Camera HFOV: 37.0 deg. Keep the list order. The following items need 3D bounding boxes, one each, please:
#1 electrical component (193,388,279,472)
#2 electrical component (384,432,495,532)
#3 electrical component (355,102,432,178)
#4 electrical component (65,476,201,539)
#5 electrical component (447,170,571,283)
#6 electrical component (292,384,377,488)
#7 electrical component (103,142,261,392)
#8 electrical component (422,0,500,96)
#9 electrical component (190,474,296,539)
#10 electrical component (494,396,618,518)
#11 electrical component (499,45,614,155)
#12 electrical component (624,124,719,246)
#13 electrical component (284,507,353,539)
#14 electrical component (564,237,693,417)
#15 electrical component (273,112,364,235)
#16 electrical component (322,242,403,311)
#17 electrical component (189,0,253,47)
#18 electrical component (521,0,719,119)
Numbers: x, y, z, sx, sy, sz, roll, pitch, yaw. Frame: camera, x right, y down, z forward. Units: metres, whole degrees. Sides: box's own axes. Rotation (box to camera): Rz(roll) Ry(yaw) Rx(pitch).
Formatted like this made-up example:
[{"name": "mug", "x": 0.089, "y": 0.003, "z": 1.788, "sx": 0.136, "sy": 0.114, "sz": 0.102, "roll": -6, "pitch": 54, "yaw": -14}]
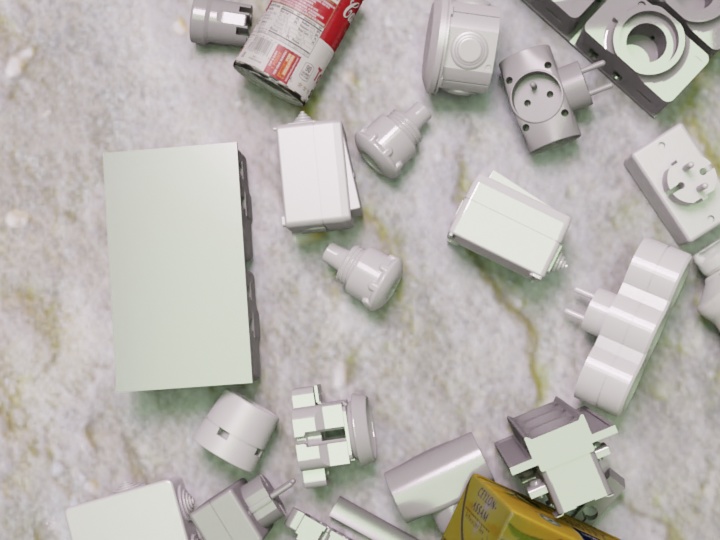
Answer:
[{"name": "electrical component", "x": -0.097, "y": 0.125, "z": 0.852, "sx": 0.055, "sy": 0.055, "sz": 0.047, "roll": 30, "pitch": 85, "yaw": 4}, {"name": "electrical component", "x": 0.070, "y": 0.179, "z": 0.844, "sx": 0.077, "sy": 0.043, "sz": 0.079, "roll": -26, "pitch": 86, "yaw": 1}, {"name": "electrical component", "x": 0.030, "y": -0.108, "z": 0.864, "sx": 0.062, "sy": 0.048, "sz": 0.048, "roll": -44, "pitch": 85, "yaw": -7}, {"name": "electrical component", "x": -0.175, "y": 0.216, "z": 0.852, "sx": 0.100, "sy": 0.048, "sz": 0.099, "roll": -16, "pitch": 86, "yaw": 2}, {"name": "electrical component", "x": 0.123, "y": -0.032, "z": 0.845, "sx": 0.096, "sy": 0.061, "sz": 0.061, "roll": 26, "pitch": 88, "yaw": 4}, {"name": "electrical component", "x": -0.019, "y": 0.128, "z": 0.846, "sx": 0.057, "sy": 0.058, "sz": 0.078, "roll": -9, "pitch": 86, "yaw": 5}, {"name": "electrical component", "x": -0.140, "y": -0.001, "z": 0.858, "sx": 0.105, "sy": 0.060, "sz": 0.186, "roll": -4, "pitch": 86, "yaw": 3}, {"name": "electrical component", "x": 0.079, "y": -0.177, "z": 0.848, "sx": 0.051, "sy": 0.080, "sz": 0.080, "roll": 7, "pitch": 87, "yaw": -2}, {"name": "electrical component", "x": -0.084, "y": 0.186, "z": 0.841, "sx": 0.077, "sy": 0.065, "sz": 0.047, "roll": -33, "pitch": 85, "yaw": 1}, {"name": "electrical component", "x": 0.148, "y": 0.138, "z": 0.803, "sx": 0.079, "sy": 0.121, "sz": 0.063, "roll": -23, "pitch": 88, "yaw": 2}, {"name": "electrical component", "x": 0.160, "y": -0.142, "z": 0.854, "sx": 0.079, "sy": 0.044, "sz": 0.077, "roll": -20, "pitch": 86, "yaw": 15}, {"name": "electrical component", "x": 0.253, "y": -0.068, "z": 0.833, "sx": 0.047, "sy": 0.075, "sz": 0.083, "roll": -33, "pitch": 85, "yaw": 1}, {"name": "electrical component", "x": -0.038, "y": 0.227, "z": 0.847, "sx": 0.066, "sy": 0.048, "sz": 0.055, "roll": 29, "pitch": 81, "yaw": 4}, {"name": "electrical component", "x": 0.198, "y": 0.037, "z": 0.842, "sx": 0.074, "sy": 0.052, "sz": 0.138, "roll": 24, "pitch": 88, "yaw": 20}, {"name": "electrical component", "x": -0.032, "y": -0.080, "z": 0.856, "sx": 0.061, "sy": 0.061, "sz": 0.096, "roll": -6, "pitch": 86, "yaw": 3}, {"name": "electrical component", "x": 0.000, "y": 0.000, "z": 0.859, "sx": 0.062, "sy": 0.048, "sz": 0.048, "roll": 30, "pitch": 88, "yaw": 11}, {"name": "electrical component", "x": -0.113, "y": -0.203, "z": 0.880, "sx": 0.046, "sy": 0.040, "sz": 0.040, "roll": 8, "pitch": 87, "yaw": -2}, {"name": "electrical component", "x": 0.206, "y": -0.226, "z": 0.853, "sx": 0.186, "sy": 0.060, "sz": 0.105, "roll": 43, "pitch": 90, "yaw": 5}]
